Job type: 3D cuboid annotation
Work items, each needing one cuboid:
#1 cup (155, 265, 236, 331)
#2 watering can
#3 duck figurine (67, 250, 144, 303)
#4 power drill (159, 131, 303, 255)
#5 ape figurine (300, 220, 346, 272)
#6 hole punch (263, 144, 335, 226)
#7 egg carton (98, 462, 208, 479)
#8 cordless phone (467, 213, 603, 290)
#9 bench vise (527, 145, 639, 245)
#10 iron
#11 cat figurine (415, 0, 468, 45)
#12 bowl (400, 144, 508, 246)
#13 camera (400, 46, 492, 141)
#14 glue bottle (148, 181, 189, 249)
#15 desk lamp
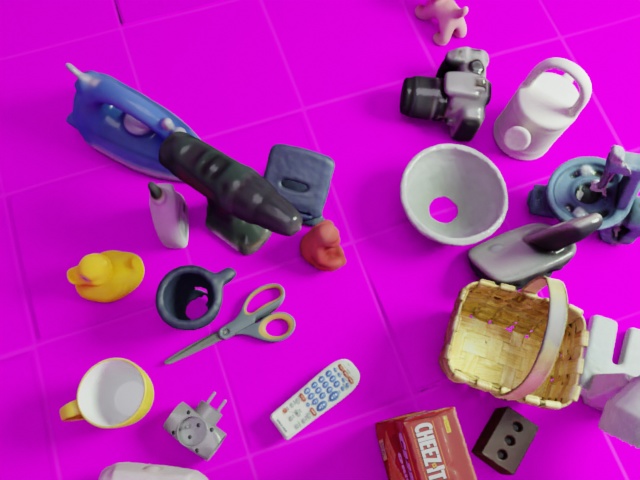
[{"bbox_3d":[-0.170,0.083,0.822,0.118,0.095,0.091,-33,77,-12],"label":"cup"},{"bbox_3d":[0.346,-0.203,0.888,0.101,0.194,0.173,18,72,3],"label":"watering can"},{"bbox_3d":[-0.313,0.045,0.831,0.104,0.086,0.077,-16,74,-8],"label":"duck figurine"},{"bbox_3d":[-0.118,-0.053,0.809,0.229,0.208,0.076,35,74,8],"label":"power drill"},{"bbox_3d":[0.008,0.003,0.858,0.076,0.092,0.078,11,72,1],"label":"ape figurine"},{"bbox_3d":[-0.035,-0.084,0.884,0.108,0.091,0.101,15,72,2],"label":"hole punch"},{"bbox_3d":[-0.221,0.350,0.748,0.150,0.069,0.107,5,72,-1],"label":"egg carton"},{"bbox_3d":[0.307,0.009,0.824,0.148,0.185,0.094,-24,75,-10],"label":"cordless phone"},{"bbox_3d":[0.438,-0.077,0.839,0.207,0.220,0.121,-1,72,-3],"label":"bench vise"},{"bbox_3d":[-0.268,-0.179,0.876,0.258,0.141,0.119,27,73,6],"label":"iron"},{"bbox_3d":[0.212,-0.424,0.991,0.067,0.118,0.127,-31,76,-11],"label":"cat figurine"},{"bbox_3d":[0.201,-0.062,0.898,0.167,0.075,0.167,1,72,-3],"label":"bowl"},{"bbox_3d":[0.205,-0.251,0.945,0.137,0.101,0.143,6,72,-1],"label":"camera"},{"bbox_3d":[-0.220,-0.046,0.820,0.037,0.173,0.078,-1,72,-3],"label":"glue bottle"},{"bbox_3d":[0.427,0.189,0.758,0.118,0.213,0.203,19,72,4],"label":"desk lamp"}]
